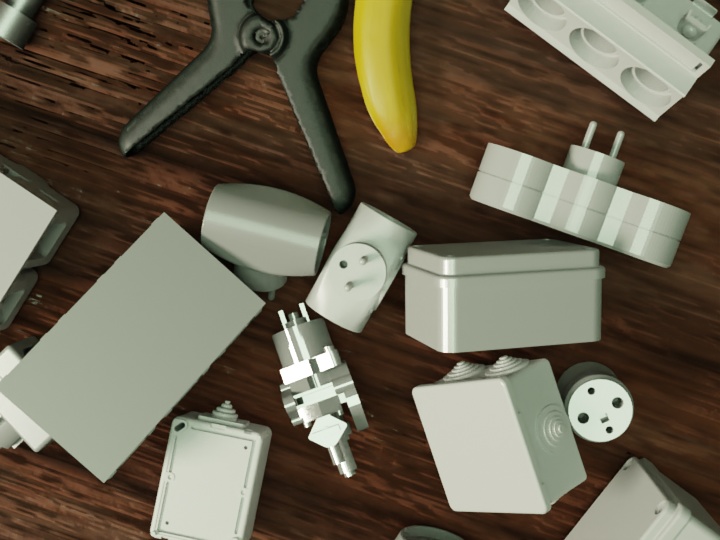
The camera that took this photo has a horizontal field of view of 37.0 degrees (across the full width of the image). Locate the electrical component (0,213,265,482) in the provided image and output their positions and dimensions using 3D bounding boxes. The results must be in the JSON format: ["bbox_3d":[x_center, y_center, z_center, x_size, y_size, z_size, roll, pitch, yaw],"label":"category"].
[{"bbox_3d":[-0.147,0.051,0.698,0.089,0.062,0.150,42,75,-3],"label":"electrical component"}]

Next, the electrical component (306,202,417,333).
[{"bbox_3d":[0.000,0.000,0.701,0.044,0.079,0.077,30,96,1],"label":"electrical component"}]

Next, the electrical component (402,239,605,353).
[{"bbox_3d":[0.090,0.014,0.682,0.113,0.078,0.057,-3,98,-17],"label":"electrical component"}]

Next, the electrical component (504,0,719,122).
[{"bbox_3d":[0.163,-0.161,0.683,0.121,0.078,0.063,37,74,0],"label":"electrical component"}]

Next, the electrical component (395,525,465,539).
[{"bbox_3d":[0.046,0.210,0.727,0.078,0.058,0.057,14,98,3],"label":"electrical component"}]

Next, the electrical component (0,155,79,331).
[{"bbox_3d":[-0.299,-0.049,0.727,0.186,0.060,0.105,34,96,1],"label":"electrical component"}]

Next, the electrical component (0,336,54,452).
[{"bbox_3d":[-0.237,0.097,0.741,0.077,0.047,0.065,-43,91,6],"label":"electrical component"}]

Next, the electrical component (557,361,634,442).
[{"bbox_3d":[0.154,0.087,0.709,0.045,0.055,0.045,0,95,4],"label":"electrical component"}]

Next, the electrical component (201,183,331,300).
[{"bbox_3d":[-0.064,-0.013,0.717,0.077,0.043,0.079,14,128,3],"label":"electrical component"}]

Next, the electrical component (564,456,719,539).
[{"bbox_3d":[0.176,0.188,0.690,0.056,0.108,0.108,36,96,-2],"label":"electrical component"}]

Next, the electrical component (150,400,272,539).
[{"bbox_3d":[-0.098,0.136,0.732,0.062,0.061,0.096,11,88,3],"label":"electrical component"}]

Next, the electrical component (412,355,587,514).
[{"bbox_3d":[0.091,0.107,0.698,0.048,0.100,0.099,-21,94,-38],"label":"electrical component"}]

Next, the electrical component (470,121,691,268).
[{"bbox_3d":[0.148,-0.058,0.699,0.138,0.052,0.073,20,96,2],"label":"electrical component"}]
